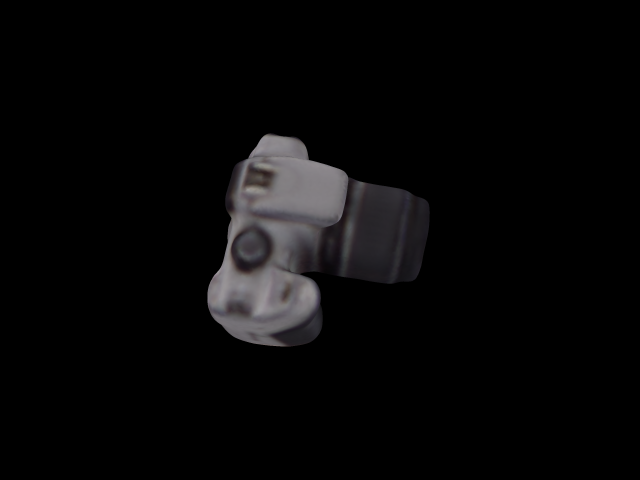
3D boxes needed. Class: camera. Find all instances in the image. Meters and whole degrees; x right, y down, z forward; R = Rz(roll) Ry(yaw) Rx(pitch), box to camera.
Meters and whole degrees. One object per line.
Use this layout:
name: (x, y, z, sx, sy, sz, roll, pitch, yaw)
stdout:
camera: (0.004, 0.001, 0.400, 0.136, 0.101, 0.143, 10, 70, 4)
